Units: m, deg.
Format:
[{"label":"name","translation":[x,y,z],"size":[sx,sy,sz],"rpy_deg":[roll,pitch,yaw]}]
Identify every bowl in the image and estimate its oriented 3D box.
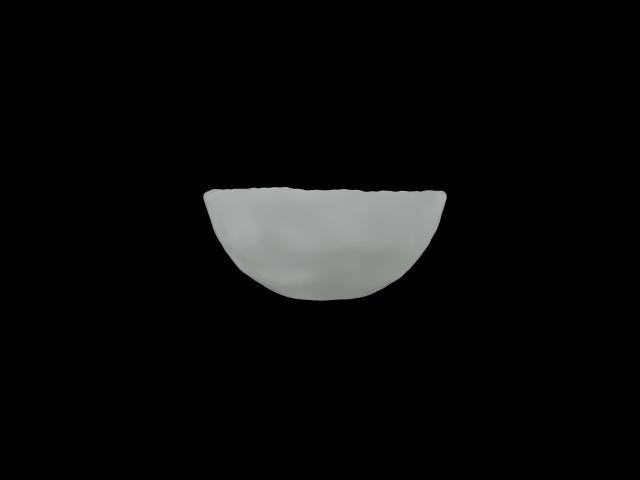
[{"label":"bowl","translation":[0.004,0.001,0.400],"size":[0.167,0.075,0.167],"rpy_deg":[0,4,0]}]
